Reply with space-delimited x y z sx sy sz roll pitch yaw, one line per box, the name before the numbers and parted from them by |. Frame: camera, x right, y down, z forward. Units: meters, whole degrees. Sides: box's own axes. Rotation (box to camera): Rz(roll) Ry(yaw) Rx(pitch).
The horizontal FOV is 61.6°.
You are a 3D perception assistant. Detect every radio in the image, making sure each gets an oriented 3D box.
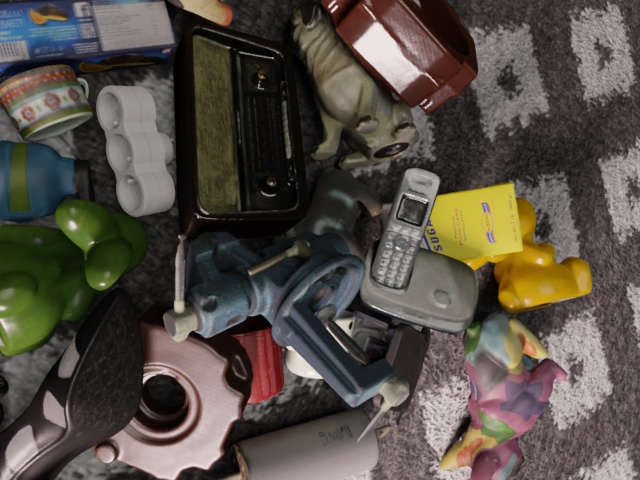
radio | -0.090 -0.116 0.598 0.131 0.073 0.229 2 73 -27

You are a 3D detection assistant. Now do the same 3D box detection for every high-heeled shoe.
high-heeled shoe | -0.254 0.152 0.500 0.086 0.145 0.248 26 79 -60

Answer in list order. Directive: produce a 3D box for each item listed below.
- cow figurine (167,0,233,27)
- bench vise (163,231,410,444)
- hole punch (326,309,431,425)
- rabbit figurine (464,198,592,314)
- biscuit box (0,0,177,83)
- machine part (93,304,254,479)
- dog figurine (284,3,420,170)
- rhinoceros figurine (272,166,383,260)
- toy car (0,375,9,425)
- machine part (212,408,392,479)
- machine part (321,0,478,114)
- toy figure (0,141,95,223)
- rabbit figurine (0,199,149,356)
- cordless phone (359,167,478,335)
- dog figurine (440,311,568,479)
cow figurine | -0.171 -0.323 0.565 0.127 0.085 0.195 -6 58 -54
bench vise | -0.020 0.075 0.518 0.223 0.241 0.128 -12 137 -48
hole punch | 0.079 0.159 0.705 0.115 0.092 0.142 36 68 -52
rabbit figurine | 0.292 0.021 0.807 0.162 0.122 0.173 -4 76 -17
biscuit box | -0.257 -0.206 0.552 0.203 0.063 0.059 -17 96 -25
machine part | -0.158 0.156 0.548 0.179 0.056 0.179 0 101 2
dog figurine | 0.044 -0.201 0.692 0.172 0.121 0.190 10 63 -58
rhinoceros figurine | -0.001 -0.002 0.667 0.112 0.073 0.190 34 74 -23
toy car | -0.390 0.133 0.481 0.202 0.053 0.089 33 85 -26
machine part | -0.017 0.260 0.648 0.243 0.079 0.079 -7 91 -25
machine part | 0.102 -0.270 0.671 0.201 0.087 0.201 39 36 -18
toy figure | -0.314 -0.060 0.511 0.180 0.082 0.089 -5 79 -22
rabbit figurine | -0.243 0.014 0.518 0.170 0.159 0.121 -34 93 -39
cordless phone | 0.136 0.011 0.664 0.147 0.089 0.184 17 101 2
dog figurine | 0.240 0.234 0.763 0.191 0.108 0.219 44 73 -19
